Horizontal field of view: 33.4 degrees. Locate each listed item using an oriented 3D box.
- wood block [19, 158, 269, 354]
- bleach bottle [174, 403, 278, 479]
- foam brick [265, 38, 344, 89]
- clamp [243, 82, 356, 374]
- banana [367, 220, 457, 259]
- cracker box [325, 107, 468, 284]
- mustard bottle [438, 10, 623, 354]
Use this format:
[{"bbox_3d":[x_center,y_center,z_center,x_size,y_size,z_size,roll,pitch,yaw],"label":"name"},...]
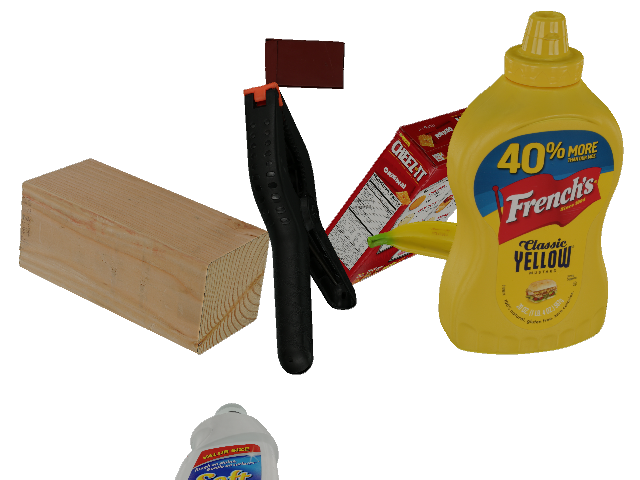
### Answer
[{"bbox_3d":[-0.158,0.009,0.942,0.206,0.090,0.090,22,28,25],"label":"wood block"},{"bbox_3d":[-0.083,0.212,0.852,0.102,0.068,0.251,-2,25,-2],"label":"bleach bottle"},{"bbox_3d":[-0.018,-0.192,1.161,0.078,0.051,0.053,0,12,-16],"label":"foam brick"},{"bbox_3d":[-0.018,-0.016,0.825,0.036,0.210,0.164,-11,4,16],"label":"clamp"},{"bbox_3d":[0.143,0.015,1.032,0.198,0.037,0.069,15,42,36],"label":"banana"},{"bbox_3d":[0.103,-0.052,1.239,0.163,0.072,0.214,-22,-25,-47],"label":"cracker box"},{"bbox_3d":[0.118,-0.031,0.593,0.096,0.192,0.058,-4,26,-8],"label":"mustard bottle"}]
